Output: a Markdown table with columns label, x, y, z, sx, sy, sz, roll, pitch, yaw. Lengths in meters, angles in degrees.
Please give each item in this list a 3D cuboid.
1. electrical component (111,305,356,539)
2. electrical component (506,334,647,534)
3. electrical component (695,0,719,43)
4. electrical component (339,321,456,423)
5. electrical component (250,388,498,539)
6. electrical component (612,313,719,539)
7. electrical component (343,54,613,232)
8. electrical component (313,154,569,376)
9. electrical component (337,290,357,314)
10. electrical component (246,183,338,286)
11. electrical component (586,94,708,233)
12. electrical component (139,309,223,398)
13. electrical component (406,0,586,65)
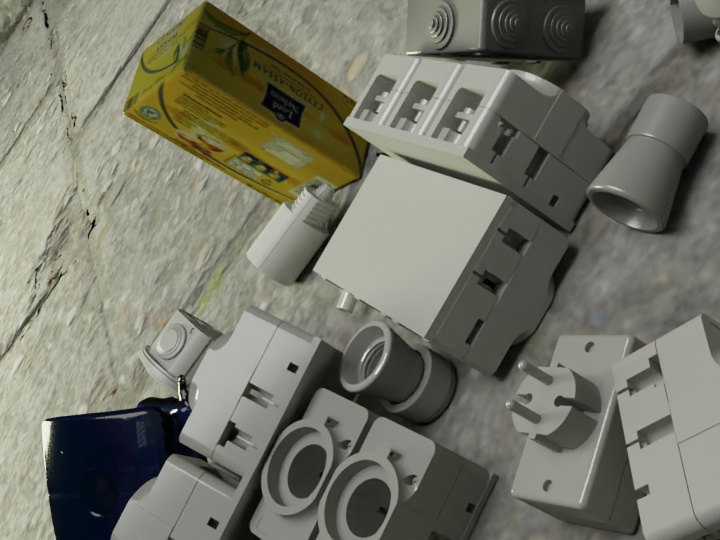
| label | x | y | z | sx | sy | sz | roll | pitch | yaw |
| --- | --- | --- | --- | --- | --- | --- | --- | --- | --- |
| electrical component | -0.076 | 0.123 | 0.658 | 0.060 | 0.105 | 0.186 | 25 | 83 | 20 |
| electrical component | 0.096 | 0.067 | 0.494 | 0.047 | 0.076 | 0.083 | -5 | 60 | 55 |
| electrical component | 0.200 | -0.139 | 0.541 | 0.066 | 0.055 | 0.048 | -22 | 47 | 47 |
| electrical component | 0.022 | 0.061 | 0.631 | 0.045 | 0.055 | 0.045 | -37 | 37 | 34 |
| electrical component | -0.020 | 0.167 | 0.578 | 0.105 | 0.060 | 0.186 | 18 | 79 | 50 |
| electrical component | 0.147 | 0.070 | 0.441 | 0.056 | 0.050 | 0.089 | -37 | 37 | 34 |
| electrical component | 0.070 | -0.084 | 0.655 | 0.061 | 0.089 | 0.150 | -60 | 30 | -1 |
| electrical component | 0.046 | -0.006 | 0.647 | 0.089 | 0.062 | 0.150 | -60 | 30 | -1 |
| electrical component | 0.000 | 0.000 | 0.741 | 0.035 | 0.035 | 0.061 | 3 | 68 | 57 |
| electrical component | -0.047 | -0.032 | 0.830 | 0.081 | 0.043 | 0.043 | -53 | 30 | 11 |
| electrical component | 0.152 | -0.058 | 0.558 | 0.044 | 0.044 | 0.065 | 13 | 71 | 59 |
| electrical component | -0.123 | 0.071 | 0.818 | 0.051 | 0.080 | 0.080 | -54 | 30 | -1 |
| electrical component | 0.086 | -0.159 | 0.691 | 0.100 | 0.100 | 0.048 | 15 | 105 | 57 |
